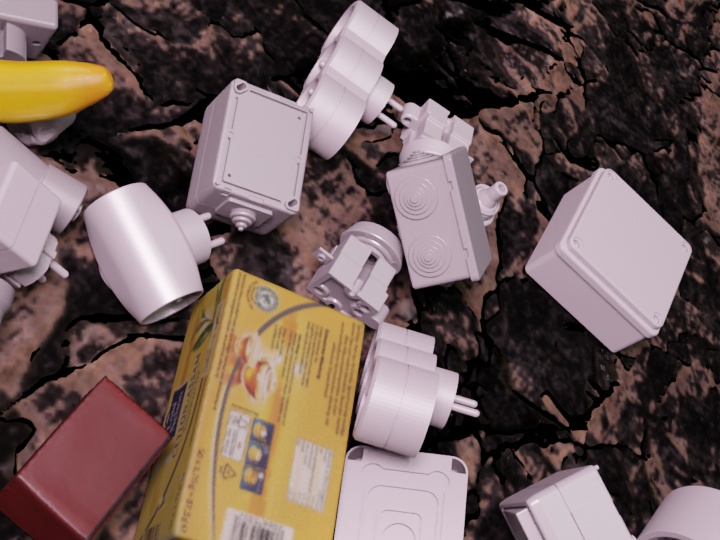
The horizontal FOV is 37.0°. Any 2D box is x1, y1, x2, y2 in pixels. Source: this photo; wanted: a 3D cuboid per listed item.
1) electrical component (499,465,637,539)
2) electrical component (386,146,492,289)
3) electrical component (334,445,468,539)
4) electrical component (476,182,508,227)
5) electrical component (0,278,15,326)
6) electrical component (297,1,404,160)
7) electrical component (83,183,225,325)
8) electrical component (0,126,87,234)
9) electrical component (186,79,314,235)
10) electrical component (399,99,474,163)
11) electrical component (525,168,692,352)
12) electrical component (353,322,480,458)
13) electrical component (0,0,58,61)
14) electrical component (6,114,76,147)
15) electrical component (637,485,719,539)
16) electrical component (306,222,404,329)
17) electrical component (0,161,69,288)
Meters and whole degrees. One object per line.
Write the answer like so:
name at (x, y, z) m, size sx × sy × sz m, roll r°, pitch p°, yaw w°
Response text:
electrical component at (0.133, 0.174, 0.723) m, size 0.061 × 0.096 × 0.061 m, roll -24°, pitch 80°, yaw -12°
electrical component at (0.057, -0.037, 0.763) m, size 0.100 × 0.048 × 0.099 m, roll -39°, pitch 116°, yaw -74°
electrical component at (0.022, 0.170, 0.647) m, size 0.078 × 0.057 × 0.113 m, roll 7°, pitch 59°, yaw 3°
electrical component at (0.089, -0.049, 0.820) m, size 0.035 × 0.061 × 0.035 m, roll 15°, pitch 59°, yaw -27°
electrical component at (-0.216, 0.027, 0.591) m, size 0.040 × 0.040 × 0.046 m, roll 22°, pitch 63°, yaw -23°
electrical component at (0.001, -0.135, 0.812) m, size 0.074 × 0.052 × 0.138 m, roll 33°, pitch 52°, yaw -16°
electrical component at (-0.121, -0.015, 0.673) m, size 0.079 × 0.044 × 0.077 m, roll -24°, pitch 81°, yaw -40°
electrical component at (-0.198, -0.050, 0.643) m, size 0.065 × 0.044 × 0.044 m, roll 32°, pitch 52°, yaw -22°
electrical component at (-0.077, -0.067, 0.723) m, size 0.062 × 0.061 × 0.096 m, roll 18°, pitch 66°, yaw -25°
electrical component at (0.057, -0.093, 0.833) m, size 0.066 × 0.048 × 0.055 m, roll 31°, pitch 45°, yaw -17°
electrical component at (0.205, -0.009, 0.881) m, size 0.109 × 0.056 × 0.108 m, roll 42°, pitch 50°, yaw -9°
electrical component at (0.039, 0.077, 0.676) m, size 0.074 × 0.052 × 0.138 m, roll 17°, pitch 11°, yaw -1°
electrical component at (-0.227, -0.146, 0.669) m, size 0.066 × 0.047 × 0.076 m, roll 5°, pitch 71°, yaw -32°
electrical component at (-0.193, -0.105, 0.678) m, size 0.035 × 0.035 × 0.061 m, roll 43°, pitch 47°, yaw -8°
electrical component at (0.244, 0.215, 0.761) m, size 0.060 × 0.108 × 0.108 m, roll -34°, pitch 88°, yaw -34°
electrical component at (0.000, 0.000, 0.746) m, size 0.066 × 0.048 × 0.055 m, roll 38°, pitch 59°, yaw -12°
electrical component at (-0.199, -0.016, 0.612) m, size 0.076 × 0.066 × 0.047 m, roll 48°, pitch 42°, yaw -43°
